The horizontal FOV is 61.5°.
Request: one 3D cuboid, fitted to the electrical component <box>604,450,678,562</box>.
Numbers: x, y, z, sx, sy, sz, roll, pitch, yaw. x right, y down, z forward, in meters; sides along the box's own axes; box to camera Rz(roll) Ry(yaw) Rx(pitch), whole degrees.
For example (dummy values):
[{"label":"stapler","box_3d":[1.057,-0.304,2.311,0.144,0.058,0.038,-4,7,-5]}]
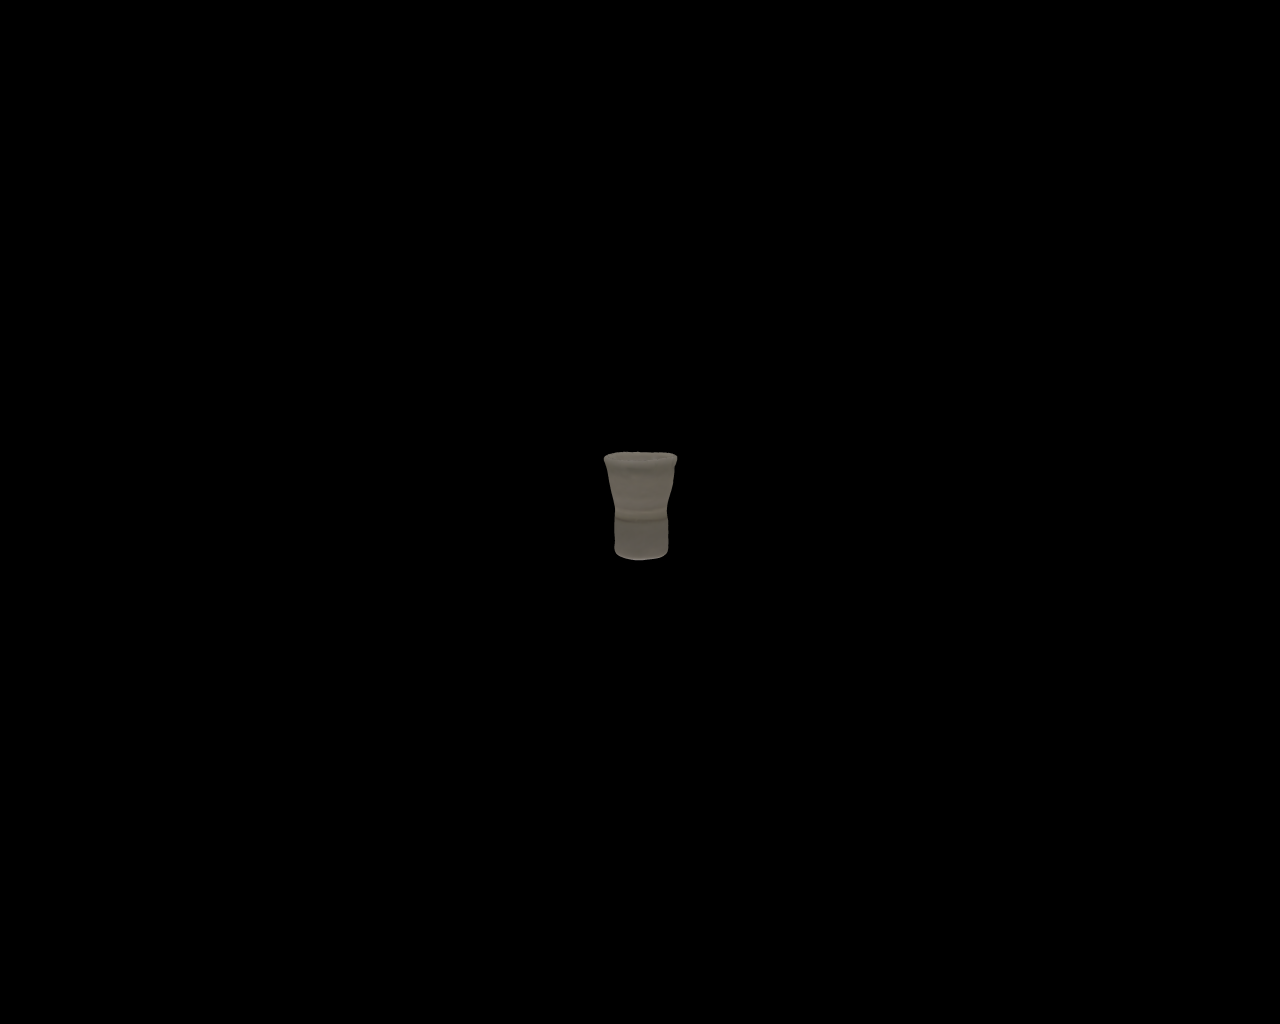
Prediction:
[{"label":"electrical component","box_3d":[0.001,-0.003,0.650,0.044,0.065,0.044,0,12,0]}]
